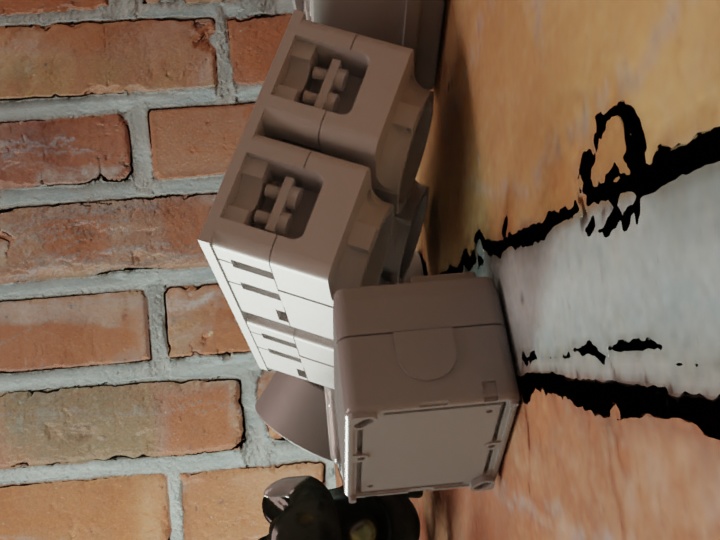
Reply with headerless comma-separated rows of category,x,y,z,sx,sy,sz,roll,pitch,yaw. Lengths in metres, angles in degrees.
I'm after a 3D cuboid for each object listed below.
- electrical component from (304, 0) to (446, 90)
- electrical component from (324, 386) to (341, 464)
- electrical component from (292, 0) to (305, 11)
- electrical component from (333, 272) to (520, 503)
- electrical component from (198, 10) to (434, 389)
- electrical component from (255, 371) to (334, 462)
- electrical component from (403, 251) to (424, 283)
electrical component,0.005,-0.137,0.484,0.113,0.057,0.078,92,172,-61
electrical component,0.011,0.086,0.647,0.095,0.059,0.053,111,154,-82
electrical component,-0.006,-0.127,0.613,0.062,0.061,0.096,-153,59,-85
electrical component,0.022,0.048,0.422,0.096,0.062,0.061,91,173,-57
electrical component,-0.012,-0.018,0.500,0.186,0.060,0.105,84,-155,-70
electrical component,-0.026,0.109,0.893,0.060,0.108,0.108,-63,9,7
electrical component,-0.001,0.027,0.612,0.043,0.077,0.079,90,173,-47
